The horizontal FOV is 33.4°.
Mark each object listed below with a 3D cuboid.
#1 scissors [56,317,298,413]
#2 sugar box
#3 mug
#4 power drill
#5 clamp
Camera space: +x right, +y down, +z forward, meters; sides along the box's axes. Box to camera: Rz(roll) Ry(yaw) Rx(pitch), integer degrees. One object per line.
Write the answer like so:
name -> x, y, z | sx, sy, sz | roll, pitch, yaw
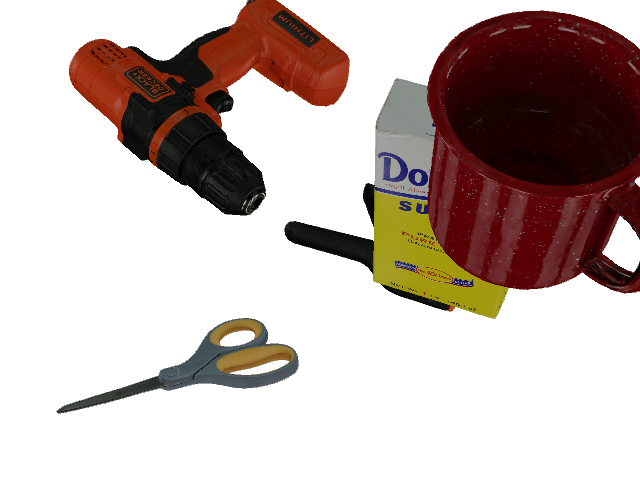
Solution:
scissors -> -0.120, 0.104, 0.905 | 0.201, 0.016, 0.096 | -6, 31, -9
sugar box -> 0.082, -0.020, 0.676 | 0.093, 0.048, 0.176 | 16, -28, 13
mug -> 0.095, -0.025, 0.436 | 0.093, 0.117, 0.081 | -35, -27, -20
power drill -> -0.065, -0.108, 0.800 | 0.184, 0.057, 0.187 | 41, 47, 19
clamp -> 0.071, 0.015, 1.247 | 0.164, 0.036, 0.210 | -22, 52, -39
